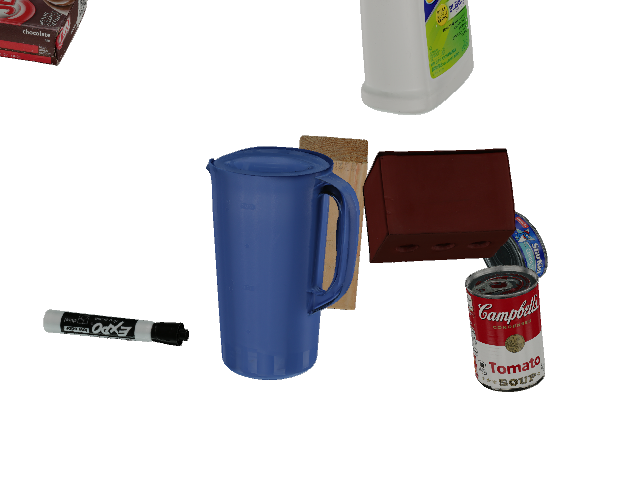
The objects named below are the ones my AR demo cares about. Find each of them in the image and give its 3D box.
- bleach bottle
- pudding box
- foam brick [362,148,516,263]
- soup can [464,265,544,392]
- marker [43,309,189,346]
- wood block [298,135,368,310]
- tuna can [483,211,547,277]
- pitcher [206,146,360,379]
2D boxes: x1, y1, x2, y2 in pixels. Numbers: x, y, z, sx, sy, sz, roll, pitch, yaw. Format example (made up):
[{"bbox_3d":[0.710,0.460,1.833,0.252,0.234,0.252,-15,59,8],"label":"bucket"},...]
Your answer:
[{"bbox_3d":[0.063,-0.226,0.786,0.068,0.251,0.102,14,39,32],"label":"bleach bottle"},{"bbox_3d":[-0.246,-0.190,0.877,0.090,0.039,0.113,9,35,-3],"label":"pudding box"},{"bbox_3d":[0.068,-0.020,0.622,0.078,0.051,0.053,-3,-20,-9],"label":"foam brick"},{"bbox_3d":[0.175,0.083,1.009,0.068,0.102,0.068,-8,21,3],"label":"soup can"},{"bbox_3d":[-0.165,0.071,0.863,0.121,0.020,0.020,5,1,12],"label":"marker"},{"bbox_3d":[0.010,-0.024,1.393,0.090,0.206,0.091,4,25,0],"label":"wood block"},{"bbox_3d":[0.219,0.011,1.223,0.033,0.086,0.086,-26,10,-21],"label":"tuna can"},{"bbox_3d":[-0.045,0.026,1.160,0.145,0.243,0.149,-4,19,-14],"label":"pitcher"}]
